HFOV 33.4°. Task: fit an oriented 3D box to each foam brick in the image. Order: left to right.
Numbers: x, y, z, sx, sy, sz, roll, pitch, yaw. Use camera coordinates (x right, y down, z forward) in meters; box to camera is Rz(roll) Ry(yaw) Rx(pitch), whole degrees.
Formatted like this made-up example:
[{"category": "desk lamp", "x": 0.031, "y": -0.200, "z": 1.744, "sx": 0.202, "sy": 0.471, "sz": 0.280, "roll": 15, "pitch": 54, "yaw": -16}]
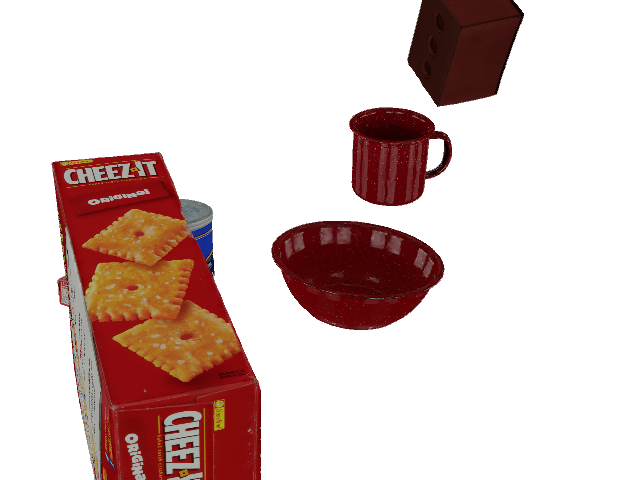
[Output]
[{"category": "foam brick", "x": 0.100, "y": -0.142, "z": 0.754, "sx": 0.051, "sy": 0.053, "sz": 0.078, "roll": -16, "pitch": -34, "yaw": -20}]

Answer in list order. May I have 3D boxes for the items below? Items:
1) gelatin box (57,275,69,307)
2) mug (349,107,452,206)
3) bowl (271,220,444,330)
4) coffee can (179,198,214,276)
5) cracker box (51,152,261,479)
[{"category": "gelatin box", "x": -0.192, "y": 0.046, "z": 1.013, "sx": 0.089, "sy": 0.030, "sz": 0.073, "roll": 15, "pitch": 25, "yaw": 24}, {"category": "mug", "x": 0.088, "y": -0.092, "z": 1.175, "sx": 0.117, "sy": 0.081, "sz": 0.093, "roll": -6, "pitch": 31, "yaw": -13}, {"category": "bowl", "x": 0.033, "y": 0.038, "z": 1.000, "sx": 0.162, "sy": 0.055, "sz": 0.162, "roll": 5, "pitch": 24, "yaw": -2}, {"category": "coffee can", "x": -0.128, "y": 0.047, "z": 0.796, "sx": 0.103, "sy": 0.140, "sz": 0.103, "roll": -1, "pitch": 15, "yaw": 0}, {"category": "cracker box", "x": -0.089, "y": 0.074, "z": 0.561, "sx": 0.072, "sy": 0.164, "sz": 0.214, "roll": -8, "pitch": 34, "yaw": -16}]
